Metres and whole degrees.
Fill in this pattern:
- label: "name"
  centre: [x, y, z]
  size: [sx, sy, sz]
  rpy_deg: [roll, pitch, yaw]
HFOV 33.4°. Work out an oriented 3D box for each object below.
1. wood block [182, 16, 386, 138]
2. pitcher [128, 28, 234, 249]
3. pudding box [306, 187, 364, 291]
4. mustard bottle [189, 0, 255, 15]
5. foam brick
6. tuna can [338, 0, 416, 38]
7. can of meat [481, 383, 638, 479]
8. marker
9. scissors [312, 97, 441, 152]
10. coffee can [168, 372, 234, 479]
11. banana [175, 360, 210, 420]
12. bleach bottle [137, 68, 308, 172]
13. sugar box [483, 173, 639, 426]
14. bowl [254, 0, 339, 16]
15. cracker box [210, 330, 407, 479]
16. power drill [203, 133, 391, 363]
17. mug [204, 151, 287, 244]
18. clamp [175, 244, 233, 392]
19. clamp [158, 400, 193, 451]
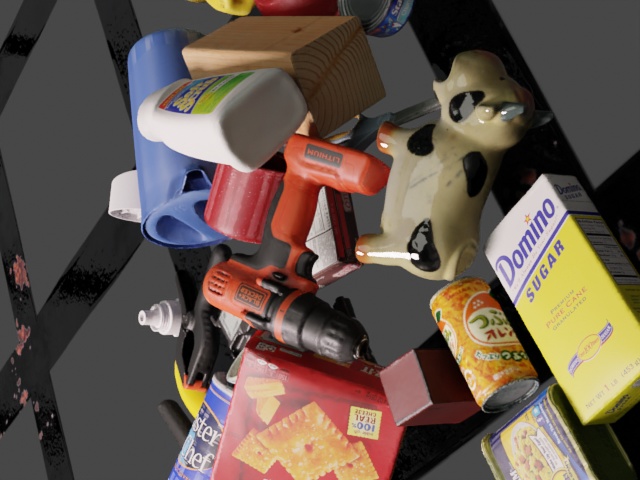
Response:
- label: "wood block"
  centre: [-0.042, -0.172, 1.093]
  size: [0.206, 0.090, 0.090]
  rpy_deg: [16, 134, 53]
- label: "pitcher"
  centre: [-0.157, -0.116, 1.249]
  size: [0.149, 0.144, 0.243]
  rpy_deg: [-31, 59, 34]
- label: "pudding box"
  centre: [-0.007, 0.001, 1.103]
  size: [0.114, 0.039, 0.090]
  rpy_deg: [-30, 62, 45]
- label: "mustard bottle"
  centre: [-0.135, -0.331, 1.278]
  size: [0.192, 0.058, 0.096]
  rpy_deg: [30, 113, 50]
- label: "foam brick"
  centre: [0.101, 0.126, 0.918]
  size: [0.053, 0.078, 0.051]
  rpy_deg: [-42, 55, 41]
- label: "tuna can"
  centre: [0.056, -0.241, 1.038]
  size: [0.086, 0.033, 0.086]
  rpy_deg: [-5, 83, 53]
- label: "can of meat"
  centre: [0.184, 0.172, 0.821]
  size: [0.084, 0.057, 0.102]
  rpy_deg: [-52, 49, 36]
- label: "marker"
  centre: [0.040, 0.107, 1.047]
  size: [0.020, 0.020, 0.121]
  rpy_deg: [-51, 50, 38]
- label: "scissors"
  centre: [0.053, -0.095, 1.023]
  size: [0.202, 0.016, 0.096]
  rpy_deg: [2, 63, 53]
- label: "coffee can"
  centre: [-0.092, 0.223, 1.119]
  size: [0.103, 0.102, 0.140]
  rpy_deg: [28, 94, 50]
- label: "banana"
  centre: [-0.122, 0.186, 1.249]
  size: [0.198, 0.037, 0.069]
  rpy_deg: [19, 77, 49]
- label: "bleach bottle"
  centre: [-0.120, -0.121, 1.061]
  size: [0.251, 0.102, 0.068]
  rpy_deg: [9, 138, 55]
- label: "sugar box"
  centre: [0.198, 0.043, 0.820]
  size: [0.093, 0.048, 0.176]
  rpy_deg: [-56, 48, 37]
- label: "bowl"
  centre: [-0.030, -0.291, 1.139]
  size: [0.162, 0.055, 0.162]
  rpy_deg: [-6, 82, 53]
- label: "cracker box"
  centre: [-0.013, 0.209, 1.000]
  size: [0.164, 0.072, 0.214]
  rpy_deg: [18, 105, 9]
- label: "power drill"
  centre: [-0.005, 0.005, 0.980]
  size: [0.185, 0.057, 0.187]
  rpy_deg: [21, 83, 33]
- label: "mug"
  centre: [-0.070, -0.051, 1.100]
  size: [0.117, 0.093, 0.081]
  rpy_deg: [-88, 15, -72]
- label: "clamp"
  centre: [-0.148, 0.095, 1.267]
  size: [0.120, 0.039, 0.171]
  rpy_deg: [-23, 55, 61]
- label: "clamp"
  centre: [-0.136, 0.286, 1.253]
  size: [0.210, 0.036, 0.164]
  rpy_deg: [7, 93, 50]
